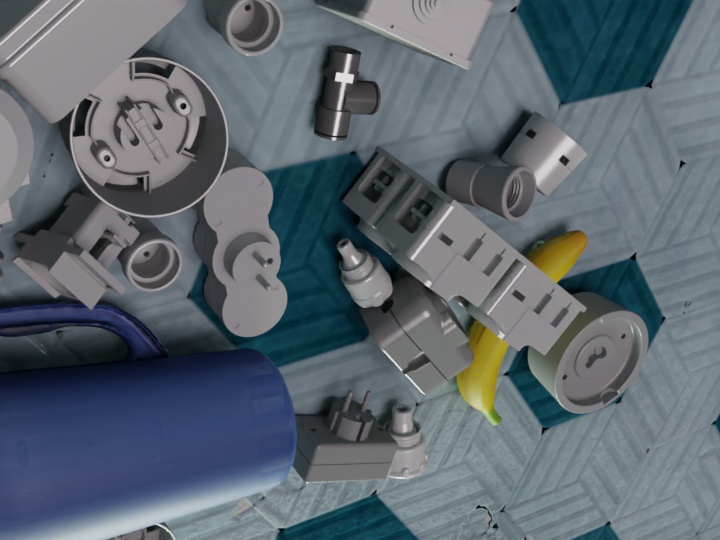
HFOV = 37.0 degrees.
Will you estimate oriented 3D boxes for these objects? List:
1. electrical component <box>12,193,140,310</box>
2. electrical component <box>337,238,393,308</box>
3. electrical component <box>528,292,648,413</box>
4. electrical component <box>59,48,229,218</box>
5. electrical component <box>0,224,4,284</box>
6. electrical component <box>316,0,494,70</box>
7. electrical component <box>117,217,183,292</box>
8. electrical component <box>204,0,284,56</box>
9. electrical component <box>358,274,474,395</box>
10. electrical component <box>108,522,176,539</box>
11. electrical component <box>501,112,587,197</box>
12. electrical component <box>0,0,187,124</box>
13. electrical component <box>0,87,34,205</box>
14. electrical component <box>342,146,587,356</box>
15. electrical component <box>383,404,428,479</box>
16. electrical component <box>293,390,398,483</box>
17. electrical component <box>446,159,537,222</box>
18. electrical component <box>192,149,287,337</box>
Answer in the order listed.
[{"bbox_3d":[-0.182,-0.015,0.700,0.063,0.081,0.042,-57,134,-22],"label":"electrical component"},{"bbox_3d":[0.000,0.000,0.846,0.035,0.035,0.061,-39,127,-8],"label":"electrical component"},{"bbox_3d":[0.207,0.072,1.001,0.108,0.060,0.108,-15,123,-25],"label":"electrical component"},{"bbox_3d":[-0.139,-0.090,0.685,0.099,0.064,0.099,-16,124,-25],"label":"electrical component"},{"bbox_3d":[-0.247,-0.004,0.681,0.043,0.043,0.062,19,104,-38],"label":"electrical component"},{"bbox_3d":[0.030,-0.178,0.720,0.100,0.100,0.048,19,101,-26],"label":"electrical component"},{"bbox_3d":[-0.148,-0.012,0.737,0.040,0.046,0.040,-15,123,-25],"label":"electrical component"},{"bbox_3d":[-0.077,-0.164,0.695,0.040,0.046,0.040,-15,123,-25],"label":"electrical component"},{"bbox_3d":[0.050,0.051,0.887,0.059,0.053,0.095,-35,131,7],"label":"electrical component"},{"bbox_3d":[-0.196,0.212,0.823,0.099,0.064,0.099,-16,124,-25],"label":"electrical component"},{"bbox_3d":[0.148,-0.093,0.874,0.055,0.055,0.047,33,99,-40],"label":"electrical component"},{"bbox_3d":[-0.168,-0.151,0.624,0.113,0.078,0.057,-43,133,-4],"label":"electrical component"},{"bbox_3d":[-0.224,-0.073,0.589,0.080,0.051,0.080,-15,123,-25],"label":"electrical component"},{"bbox_3d":[0.080,-0.008,0.845,0.186,0.105,0.060,34,95,-40],"label":"electrical component"},{"bbox_3d":[0.037,0.149,0.950,0.048,0.048,0.062,-12,115,-27],"label":"electrical component"},{"bbox_3d":[-0.011,0.134,0.908,0.083,0.047,0.075,5,113,-34],"label":"electrical component"},{"bbox_3d":[0.101,-0.066,0.851,0.044,0.065,0.044,-19,117,-42],"label":"electrical component"},{"bbox_3d":[-0.081,-0.011,0.762,0.052,0.074,0.138,-20,125,-22],"label":"electrical component"}]
